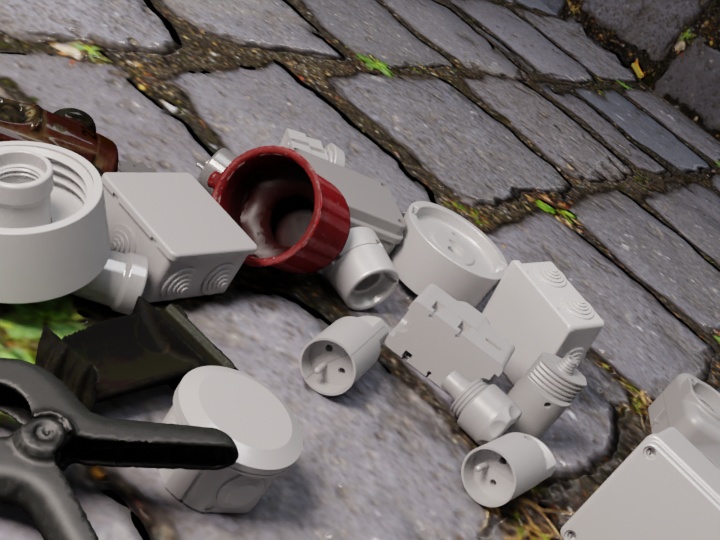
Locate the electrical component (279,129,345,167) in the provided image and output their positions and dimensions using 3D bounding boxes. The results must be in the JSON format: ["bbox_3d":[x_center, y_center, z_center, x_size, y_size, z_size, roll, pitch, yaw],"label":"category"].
[{"bbox_3d":[-0.048,-0.101,1.022,0.055,0.048,0.066,14,31,-23],"label":"electrical component"}]

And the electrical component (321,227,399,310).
[{"bbox_3d":[0.000,0.000,0.891,0.055,0.055,0.047,8,40,-45],"label":"electrical component"}]

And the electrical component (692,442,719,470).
[{"bbox_3d":[0.257,0.185,0.824,0.060,0.108,0.108,9,35,-32],"label":"electrical component"}]

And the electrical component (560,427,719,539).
[{"bbox_3d":[0.220,0.188,0.766,0.108,0.108,0.056,46,24,22],"label":"electrical component"}]

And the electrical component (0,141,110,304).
[{"bbox_3d":[-0.206,-0.037,0.650,0.108,0.060,0.108,7,38,-5],"label":"electrical component"}]

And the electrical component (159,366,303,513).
[{"bbox_3d":[-0.078,0.098,0.624,0.080,0.051,0.080,28,26,-15],"label":"electrical component"}]

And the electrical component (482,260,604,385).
[{"bbox_3d":[0.157,0.050,0.944,0.048,0.099,0.099,-4,44,-35],"label":"electrical component"}]

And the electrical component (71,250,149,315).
[{"bbox_3d":[-0.166,0.004,0.698,0.046,0.040,0.040,18,30,-23],"label":"electrical component"}]

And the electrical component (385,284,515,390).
[{"bbox_3d":[0.075,0.060,0.881,0.089,0.050,0.056,37,25,6],"label":"electrical component"}]

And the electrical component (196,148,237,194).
[{"bbox_3d":[-0.101,-0.069,0.903,0.078,0.040,0.040,36,25,2],"label":"electrical component"}]

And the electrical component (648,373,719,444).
[{"bbox_3d":[0.315,0.143,1.018,0.054,0.059,0.095,32,25,-5],"label":"electrical component"}]

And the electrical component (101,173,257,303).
[{"bbox_3d":[-0.138,-0.024,0.769,0.099,0.048,0.100,46,27,22],"label":"electrical component"}]

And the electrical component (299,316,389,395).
[{"bbox_3d":[-0.009,0.058,0.791,0.043,0.043,0.081,39,25,8],"label":"electrical component"}]

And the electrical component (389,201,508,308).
[{"bbox_3d":[0.074,-0.006,0.983,0.108,0.060,0.108,28,26,-15],"label":"electrical component"}]

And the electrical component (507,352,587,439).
[{"bbox_3d":[0.146,0.100,0.861,0.043,0.081,0.043,28,26,-15],"label":"electrical component"}]

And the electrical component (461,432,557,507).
[{"bbox_3d":[0.113,0.142,0.790,0.043,0.043,0.081,46,27,22],"label":"electrical component"}]

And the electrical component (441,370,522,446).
[{"bbox_3d":[0.090,0.104,0.831,0.062,0.043,0.043,43,26,20],"label":"electrical component"}]

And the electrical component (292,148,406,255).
[{"bbox_3d":[-0.023,-0.052,0.948,0.113,0.057,0.078,20,29,-29],"label":"electrical component"}]
